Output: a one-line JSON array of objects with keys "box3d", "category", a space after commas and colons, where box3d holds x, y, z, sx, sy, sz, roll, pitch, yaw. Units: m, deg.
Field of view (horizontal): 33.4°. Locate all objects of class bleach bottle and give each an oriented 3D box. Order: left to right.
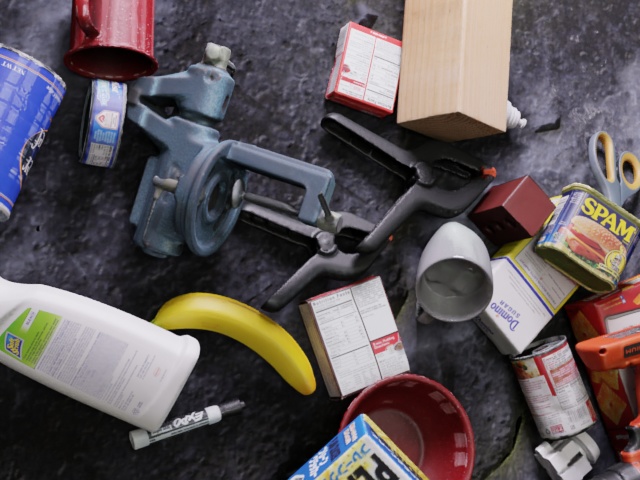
[{"box3d": [-0.247, 0.087, 1.015, 0.250, 0.068, 0.102, 29, 91, -14], "category": "bleach bottle"}]

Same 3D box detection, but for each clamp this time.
[{"box3d": [-0.007, 0.001, 1.136, 0.171, 0.039, 0.120, -16, 79, -30], "category": "clamp"}, {"box3d": [0.105, -0.057, 1.177, 0.209, 0.036, 0.164, 3, 67, -26], "category": "clamp"}]

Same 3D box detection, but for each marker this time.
[{"box3d": [-0.132, 0.184, 1.075, 0.121, 0.020, 0.020, -15, 88, -22], "category": "marker"}]

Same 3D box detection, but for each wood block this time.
[{"box3d": [0.152, -0.223, 1.189, 0.090, 0.090, 0.206, 13, 77, -43], "category": "wood block"}]

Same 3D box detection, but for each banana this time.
[{"box3d": [-0.084, 0.099, 1.099, 0.197, 0.037, 0.070, 21, 105, -14], "category": "banana"}]

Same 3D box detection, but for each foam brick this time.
[{"box3d": [0.217, -0.032, 1.207, 0.053, 0.078, 0.051, 46, 68, -10], "category": "foam brick"}]

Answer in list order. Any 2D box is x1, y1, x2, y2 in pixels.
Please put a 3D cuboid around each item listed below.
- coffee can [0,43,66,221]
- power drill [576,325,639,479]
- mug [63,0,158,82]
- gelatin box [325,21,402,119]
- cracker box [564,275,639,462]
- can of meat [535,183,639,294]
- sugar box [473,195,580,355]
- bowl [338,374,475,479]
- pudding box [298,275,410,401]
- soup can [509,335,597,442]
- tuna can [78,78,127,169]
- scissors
[{"box3d": [-0.313, -0.102, 0.999, 0.102, 0.103, 0.140, 25, 75, -16], "category": "coffee can"}, {"box3d": [0.338, 0.196, 1.163, 0.184, 0.057, 0.187, -15, 94, -20], "category": "power drill"}, {"box3d": [-0.210, -0.215, 1.052, 0.093, 0.117, 0.081, -4, 77, 16], "category": "mug"}, {"box3d": [0.051, -0.188, 1.191, 0.073, 0.030, 0.089, 17, 77, -20], "category": "gelatin box"}, {"box3d": [0.400, 0.147, 1.255, 0.164, 0.072, 0.214, -20, 93, -21], "category": "cracker box"}, {"box3d": [0.301, 0.000, 1.193, 0.102, 0.057, 0.084, 33, 74, -8], "category": "can of meat"}, {"box3d": [0.245, 0.040, 1.225, 0.176, 0.048, 0.093, -43, 100, -19], "category": "sugar box"}, {"box3d": [0.082, 0.224, 1.132, 0.162, 0.055, 0.162, 3, 82, -20], "category": "bowl"}, {"box3d": [0.037, 0.104, 1.141, 0.090, 0.039, 0.113, -18, 87, -20], "category": "pudding box"}, {"box3d": [0.263, 0.167, 1.203, 0.068, 0.069, 0.102, -23, 92, -22], "category": "soup can"}, {"box3d": [-0.214, -0.115, 1.048, 0.033, 0.086, 0.086, 8, 80, -18], "category": "tuna can"}, {"box3d": [0.361, -0.033, 1.272, 0.096, 0.016, 0.202, 6, 69, -35], "category": "scissors"}]
